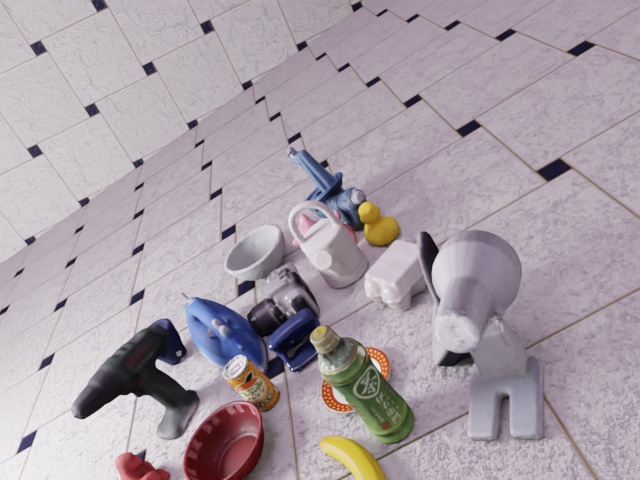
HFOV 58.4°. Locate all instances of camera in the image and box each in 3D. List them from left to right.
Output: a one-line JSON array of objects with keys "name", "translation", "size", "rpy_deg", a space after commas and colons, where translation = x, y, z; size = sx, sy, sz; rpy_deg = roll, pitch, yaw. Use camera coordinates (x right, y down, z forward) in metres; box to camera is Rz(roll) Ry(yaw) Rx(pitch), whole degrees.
[{"name": "camera", "translation": [-0.089, 0.126, 1.190], "size": [0.137, 0.101, 0.143], "rpy_deg": [-35, 29, 2]}]

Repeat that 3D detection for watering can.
[{"name": "watering can", "translation": [0.013, 0.003, 1.165], "size": [0.101, 0.194, 0.172], "rpy_deg": [-39, 30, -5]}]

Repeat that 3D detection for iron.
[{"name": "iron", "translation": [-0.206, 0.185, 1.185], "size": [0.119, 0.142, 0.257], "rpy_deg": [-46, 31, -17]}]

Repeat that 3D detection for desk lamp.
[{"name": "desk lamp", "translation": [0.219, 0.121, 0.760], "size": [0.117, 0.214, 0.203], "rpy_deg": [-16, 35, 31]}]

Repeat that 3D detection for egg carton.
[{"name": "egg carton", "translation": [0.154, 0.060, 1.063], "size": [0.150, 0.070, 0.107], "rpy_deg": [-47, 31, -19]}]

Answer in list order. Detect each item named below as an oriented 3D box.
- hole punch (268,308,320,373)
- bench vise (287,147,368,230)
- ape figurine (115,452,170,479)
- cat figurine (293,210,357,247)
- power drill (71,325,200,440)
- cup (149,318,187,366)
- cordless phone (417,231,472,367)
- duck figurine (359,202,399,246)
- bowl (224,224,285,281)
[{"name": "hole punch", "translation": [-0.051, 0.178, 1.085], "size": [0.109, 0.091, 0.100], "rpy_deg": [-39, 30, -5]}, {"name": "bench vise", "translation": [0.025, -0.133, 1.322], "size": [0.206, 0.220, 0.122], "rpy_deg": [-6, 41, 42]}, {"name": "ape figurine", "translation": [-0.330, 0.417, 1.031], "size": [0.076, 0.092, 0.077], "rpy_deg": [-39, 30, -5]}, {"name": "cat figurine", "translation": [0.002, -0.017, 1.283], "size": [0.128, 0.118, 0.067], "rpy_deg": [-34, 30, 4]}, {"name": "power drill", "translation": [-0.338, 0.290, 1.103], "size": [0.075, 0.209, 0.230], "rpy_deg": [-12, 37, 36]}, {"name": "cup", "translation": [-0.346, 0.245, 1.292], "size": [0.091, 0.095, 0.117], "rpy_deg": [-37, 30, -2]}, {"name": "cordless phone", "translation": [0.183, 0.089, 0.875], "size": [0.094, 0.185, 0.147], "rpy_deg": [-22, 32, 22]}, {"name": "duck figurine", "translation": [0.118, -0.042, 1.231], "size": [0.077, 0.086, 0.104], "rpy_deg": [-38, 30, -4]}, {"name": "bowl", "translation": [-0.145, 0.043, 1.394], "size": [0.167, 0.075, 0.167], "rpy_deg": [-26, 31, 17]}]
